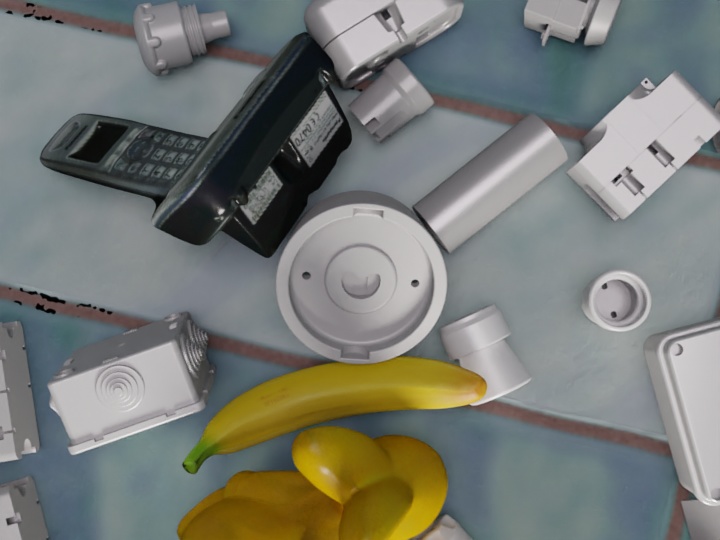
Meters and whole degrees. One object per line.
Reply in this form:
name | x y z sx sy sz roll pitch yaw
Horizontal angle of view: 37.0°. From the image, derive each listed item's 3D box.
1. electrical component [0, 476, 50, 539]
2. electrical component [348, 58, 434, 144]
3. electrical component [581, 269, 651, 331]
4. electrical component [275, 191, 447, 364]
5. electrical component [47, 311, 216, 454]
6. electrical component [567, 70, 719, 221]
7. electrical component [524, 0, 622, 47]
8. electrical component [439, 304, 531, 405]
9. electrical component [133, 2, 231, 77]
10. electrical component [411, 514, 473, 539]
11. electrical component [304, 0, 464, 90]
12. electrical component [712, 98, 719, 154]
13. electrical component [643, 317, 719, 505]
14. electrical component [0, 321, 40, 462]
electrical component | -0.240 0.190 0.711 0.056 0.050 0.089 -16 87 1
electrical component | 0.020 -0.112 0.721 0.046 0.040 0.040 -41 88 5
electrical component | 0.167 0.020 0.709 0.040 0.046 0.040 0 88 1
electrical component | 0.000 0.000 0.702 0.108 0.060 0.108 -1 110 -2
electrical component | -0.145 0.069 0.690 0.100 0.099 0.048 -19 101 1
electrical component | 0.184 -0.084 0.708 0.089 0.050 0.055 -44 87 3
electrical component | 0.144 -0.178 0.717 0.055 0.048 0.066 22 89 10
electrical component | 0.082 0.055 0.711 0.045 0.045 0.055 -24 87 0
electrical component | -0.119 -0.159 0.724 0.062 0.048 0.048 -14 88 -6
electrical component | 0.062 0.196 0.707 0.043 0.043 0.062 -42 89 0
electrical component | 0.013 -0.172 0.715 0.095 0.053 0.059 -32 88 0
electrical component | 0.263 -0.096 0.715 0.046 0.040 0.040 -2 88 -4
electrical component | 0.239 0.088 0.700 0.078 0.057 0.113 -15 88 1
electrical component | -0.254 0.083 0.715 0.056 0.050 0.089 -9 88 1
